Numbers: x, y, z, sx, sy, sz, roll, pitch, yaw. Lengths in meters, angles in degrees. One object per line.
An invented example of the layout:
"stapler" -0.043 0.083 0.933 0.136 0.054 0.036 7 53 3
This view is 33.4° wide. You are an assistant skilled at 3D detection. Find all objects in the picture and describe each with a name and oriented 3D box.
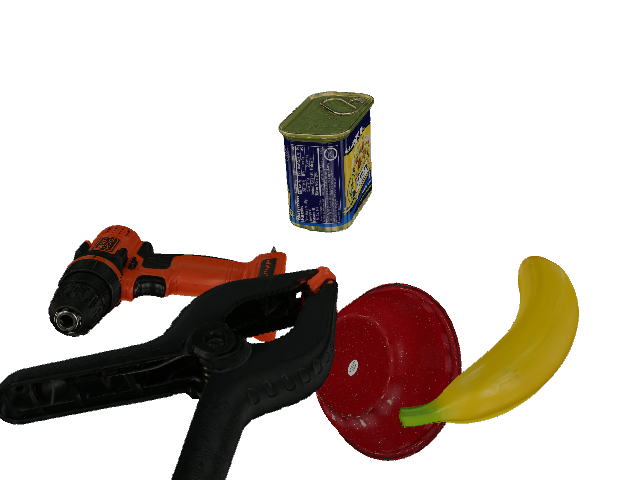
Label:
"power drill" -0.127 0.042 0.921 0.187 0.057 0.184 9 22 0
"clamp" -0.044 0.066 0.480 0.171 0.039 0.120 -27 50 -31
"banana" 0.122 0.058 0.659 0.070 0.037 0.197 13 32 30
"bowl" 0.045 0.114 0.955 0.162 0.162 0.055 0 -10 44
"can of meat" 0.007 -0.064 0.862 0.057 0.084 0.102 5 27 18
